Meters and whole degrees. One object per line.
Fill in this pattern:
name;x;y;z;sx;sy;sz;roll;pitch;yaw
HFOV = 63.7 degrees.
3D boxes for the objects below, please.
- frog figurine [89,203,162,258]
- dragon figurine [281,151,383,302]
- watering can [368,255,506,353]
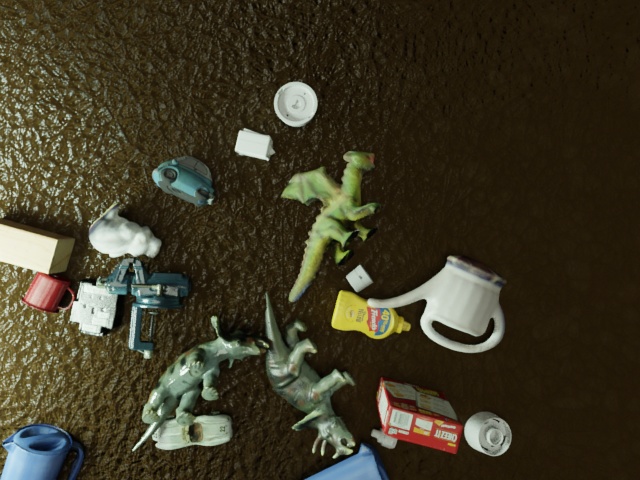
frog figurine;-0.484;0.001;1.279;0.159;0.125;0.135;45;123;-7
dragon figurine;0.004;-0.065;1.296;0.411;0.121;0.245;-43;71;-3
watering can;0.307;0.139;1.255;0.347;0.104;0.225;24;89;-7
